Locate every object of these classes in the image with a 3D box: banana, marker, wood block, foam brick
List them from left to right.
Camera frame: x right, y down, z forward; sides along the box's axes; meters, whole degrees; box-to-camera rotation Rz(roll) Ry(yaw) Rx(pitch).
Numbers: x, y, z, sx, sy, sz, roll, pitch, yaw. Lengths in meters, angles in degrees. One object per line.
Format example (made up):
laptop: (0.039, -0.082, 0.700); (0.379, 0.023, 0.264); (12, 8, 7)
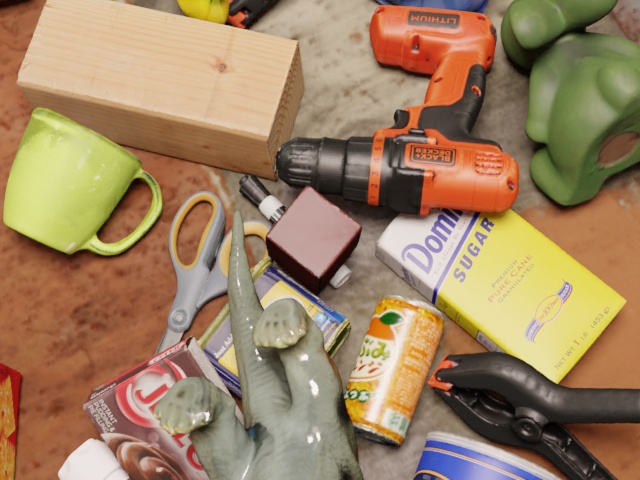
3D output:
wood block: (-0.125, -0.126, 0.870); (0.206, 0.090, 0.091); (14, 73, 7)
banana: (-0.102, -0.231, 0.905); (0.037, 0.070, 0.198); (9, 36, -27)
marker: (-0.022, -0.009, 0.865); (0.020, 0.020, 0.121); (-43, 75, -10)
foam brick: (-0.005, 0.001, 0.806); (0.053, 0.078, 0.051); (38, 80, 6)

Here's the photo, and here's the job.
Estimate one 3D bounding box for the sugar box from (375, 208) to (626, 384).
sugar box: (0.137, 0.028, 0.831); (0.176, 0.048, 0.093); (40, 78, 12)

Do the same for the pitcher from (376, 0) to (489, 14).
pitcher: (0.113, -0.316, 0.908); (0.149, 0.145, 0.242); (26, 71, -2)

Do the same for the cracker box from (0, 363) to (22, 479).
cracker box: (-0.315, 0.199, 0.785); (0.164, 0.072, 0.213); (-1, 73, 3)

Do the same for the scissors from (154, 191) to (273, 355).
scissors: (-0.091, 0.058, 0.848); (0.096, 0.016, 0.201); (6, 73, 4)

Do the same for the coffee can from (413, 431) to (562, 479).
coffee can: (0.100, 0.218, 0.742); (0.103, 0.103, 0.140); (20, 75, 9)

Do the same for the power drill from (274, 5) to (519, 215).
power drill: (0.066, -0.103, 0.843); (0.184, 0.057, 0.187); (7, 55, 4)

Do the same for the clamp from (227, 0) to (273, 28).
clamp: (-0.040, -0.285, 0.927); (0.165, 0.036, 0.210); (29, 91, 42)

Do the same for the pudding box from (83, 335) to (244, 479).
pudding box: (-0.104, 0.139, 0.781); (0.090, 0.039, 0.113); (-30, 101, 9)

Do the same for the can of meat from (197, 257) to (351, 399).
can of meat: (-0.037, 0.079, 0.818); (0.084, 0.057, 0.102); (35, 77, 11)

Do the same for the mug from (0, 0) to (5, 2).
mug: (-0.298, -0.251, 0.927); (0.081, 0.093, 0.117); (-14, 37, -7)

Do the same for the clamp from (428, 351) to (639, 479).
clamp: (0.164, 0.122, 0.771); (0.171, 0.120, 0.039); (27, 38, 12)
